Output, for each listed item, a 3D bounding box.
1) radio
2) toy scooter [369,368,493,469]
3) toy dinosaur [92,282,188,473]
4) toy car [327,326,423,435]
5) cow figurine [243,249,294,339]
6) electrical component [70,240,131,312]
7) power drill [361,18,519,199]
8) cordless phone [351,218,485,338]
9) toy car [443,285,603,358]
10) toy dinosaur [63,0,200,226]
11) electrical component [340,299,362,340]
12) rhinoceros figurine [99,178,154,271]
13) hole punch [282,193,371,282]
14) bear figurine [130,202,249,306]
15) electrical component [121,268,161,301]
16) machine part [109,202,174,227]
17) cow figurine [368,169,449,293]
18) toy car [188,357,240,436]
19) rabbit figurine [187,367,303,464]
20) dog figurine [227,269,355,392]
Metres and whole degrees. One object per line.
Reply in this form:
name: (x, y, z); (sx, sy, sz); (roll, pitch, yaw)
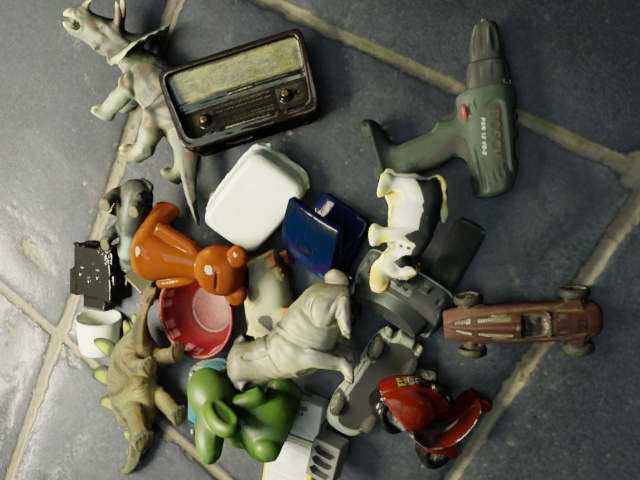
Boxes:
radio: (-0.117, -0.221, 0.830); (0.230, 0.073, 0.131); (-16, 89, 6)
toy scooter: (0.166, 0.242, 0.765); (0.135, 0.075, 0.183); (-37, 114, 13)
toy dinosaur: (-0.342, 0.288, 1.003); (0.199, 0.105, 0.470); (26, 114, 38)
toy car: (0.081, 0.217, 0.825); (0.073, 0.056, 0.201); (30, 108, -5)
cow figurine: (-0.090, 0.121, 0.886); (0.127, 0.085, 0.194); (-16, 86, 27)
electrical component: (-0.433, 0.071, 1.060); (0.115, 0.058, 0.134); (5, 97, 27)
power drill: (0.167, -0.161, 0.744); (0.207, 0.086, 0.232); (-13, 92, 19)
cordless phone: (0.142, 0.036, 0.781); (0.147, 0.088, 0.184); (31, 96, 20)
toy car: (0.267, 0.110, 0.711); (0.202, 0.053, 0.089); (-4, 98, 8)
toy dinosaur: (-0.271, -0.234, 0.924); (0.405, 0.131, 0.192); (48, 113, 7)
electrical component: (0.037, 0.108, 0.858); (0.063, 0.021, 0.094); (25, 104, 21)
rhinoceros figurine: (-0.319, -0.016, 0.928); (0.073, 0.112, 0.190); (10, 123, 6)
hole punch: (-0.002, -0.002, 0.823); (0.142, 0.092, 0.115); (33, 111, 26)
bear figurine: (-0.197, 0.023, 0.865); (0.196, 0.132, 0.120); (7, 120, 8)
electrical component: (-0.333, 0.071, 1.022); (0.102, 0.045, 0.078); (34, 80, 16)
machine part: (-0.335, -0.038, 1.013); (0.139, 0.039, 0.084); (24, 113, 20)
cow figurine: (0.116, -0.007, 0.716); (0.098, 0.068, 0.167); (8, 101, 12)
toy car: (-0.185, 0.263, 0.946); (0.103, 0.109, 0.161); (45, 126, 41)
rabbit figurine: (-0.134, 0.268, 0.819); (0.170, 0.159, 0.121); (29, 113, -1)
dog figurine: (-0.047, 0.131, 0.784); (0.191, 0.121, 0.172); (-2, 84, 4)
